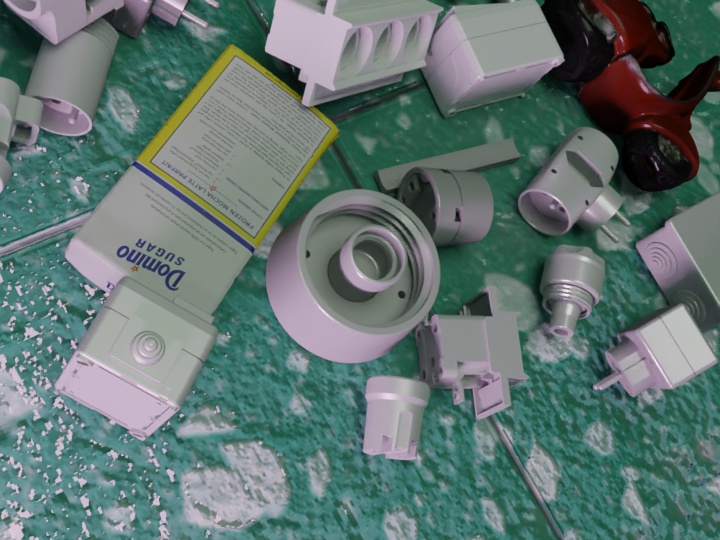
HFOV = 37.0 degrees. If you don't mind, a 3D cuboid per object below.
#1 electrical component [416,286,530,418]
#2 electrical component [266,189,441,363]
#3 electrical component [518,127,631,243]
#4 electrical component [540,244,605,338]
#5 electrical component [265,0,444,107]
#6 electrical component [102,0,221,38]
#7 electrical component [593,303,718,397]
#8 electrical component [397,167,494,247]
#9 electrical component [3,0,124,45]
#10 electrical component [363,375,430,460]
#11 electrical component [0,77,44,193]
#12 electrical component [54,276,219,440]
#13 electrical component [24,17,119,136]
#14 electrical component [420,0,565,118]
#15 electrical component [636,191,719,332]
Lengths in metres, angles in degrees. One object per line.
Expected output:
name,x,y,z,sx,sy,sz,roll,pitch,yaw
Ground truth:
electrical component,0.072,0.054,0.712,0.064,0.042,0.081,3,69,-21
electrical component,0.000,0.000,0.689,0.108,0.060,0.108,8,67,-21
electrical component,0.167,-0.053,0.794,0.079,0.043,0.077,43,60,-4
electrical component,0.148,0.017,0.759,0.043,0.043,0.062,24,64,-14
electrical component,-0.004,-0.162,0.725,0.063,0.078,0.121,29,30,22
electrical component,-0.130,-0.187,0.711,0.077,0.047,0.065,28,62,-12
electrical component,0.199,0.064,0.756,0.077,0.065,0.047,-30,84,-1
electrical component,0.059,-0.043,0.737,0.047,0.055,0.055,-2,72,-29
electrical component,-0.216,-0.214,0.635,0.150,0.089,0.062,38,59,15
electrical component,0.022,0.093,0.676,0.040,0.040,0.046,14,71,-19
electrical component,-0.228,-0.077,0.620,0.078,0.058,0.057,12,63,-20
electrical component,-0.122,0.046,0.597,0.062,0.096,0.061,31,61,-11
electrical component,-0.178,-0.129,0.669,0.043,0.043,0.081,18,64,-17
electrical component,0.099,-0.161,0.795,0.096,0.062,0.061,-18,79,-29
electrical component,0.270,-0.007,0.819,0.100,0.048,0.099,-26,83,-30
